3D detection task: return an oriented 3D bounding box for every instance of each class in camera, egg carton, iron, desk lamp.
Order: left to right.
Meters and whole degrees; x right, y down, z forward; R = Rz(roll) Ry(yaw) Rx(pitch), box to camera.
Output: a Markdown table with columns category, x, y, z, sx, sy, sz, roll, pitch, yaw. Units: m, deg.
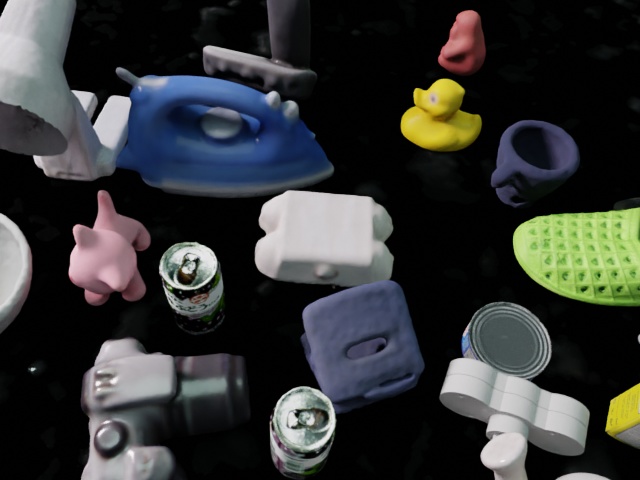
| category | x | y | z | sx | sy | sz | roll | pitch | yaw |
| --- | --- | --- | --- | --- | --- | --- | --- | --- | --- |
| desk lamp | -0.296 | -0.158 | 0.624 | 0.118 | 0.213 | 0.203 | 7 | 56 | 0 |
| camera | -0.130 | 0.152 | 0.502 | 0.137 | 0.101 | 0.143 | -5 | 57 | -8 |
| iron | -0.107 | -0.134 | 0.668 | 0.258 | 0.141 | 0.118 | 4 | 56 | -2 |
| egg carton | 0.006 | 0.002 | 0.631 | 0.150 | 0.069 | 0.107 | 4 | 57 | -2 |

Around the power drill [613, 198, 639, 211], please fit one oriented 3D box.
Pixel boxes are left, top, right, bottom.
| category | x | y | z | sx | sy | sz | roll | pitch | yaw |
| --- | --- | --- | --- | --- | --- | --- | --- | --- | --- |
| power drill | 0.423 | -0.076 | 0.635 | 0.230 | 0.208 | 0.075 | -8 | 58 | -10 |

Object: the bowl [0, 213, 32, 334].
| category | x | y | z | sx | sy | sz | roll | pitch | yaw |
| --- | --- | --- | --- | --- | --- | --- | --- | --- | --- |
| bowl | -0.362 | 0.051 | 0.564 | 0.167 | 0.075 | 0.167 | 2 | 57 | -3 |

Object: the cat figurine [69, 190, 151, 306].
| category | x | y | z | sx | sy | sz | roll | pitch | yaw |
| --- | --- | --- | --- | --- | --- | --- | --- | --- | --- |
| cat figurine | -0.216 | 0.010 | 0.578 | 0.067 | 0.118 | 0.127 | -5 | 57 | -8 |

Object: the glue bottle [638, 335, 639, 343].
| category | x | y | z | sx | sy | sz | roll | pitch | yaw |
| --- | --- | --- | --- | --- | --- | --- | --- | --- | --- |
| glue bottle | 0.380 | 0.084 | 0.547 | 0.037 | 0.173 | 0.078 | -24 | 61 | -19 |

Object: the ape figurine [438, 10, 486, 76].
| category | x | y | z | sx | sy | sz | roll | pitch | yaw |
| --- | --- | --- | --- | --- | --- | --- | --- | --- | --- |
| ape figurine | 0.208 | -0.290 | 0.827 | 0.078 | 0.092 | 0.076 | -33 | 65 | -23 |

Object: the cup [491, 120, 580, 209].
| category | x | y | z | sx | sy | sz | roll | pitch | yaw |
| --- | --- | --- | --- | --- | --- | --- | --- | --- | --- |
| cup | 0.240 | -0.075 | 0.687 | 0.118 | 0.095 | 0.091 | -31 | 64 | -22 |

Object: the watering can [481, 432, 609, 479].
| category | x | y | z | sx | sy | sz | roll | pitch | yaw |
| --- | --- | --- | --- | --- | --- | --- | --- | --- | --- |
| watering can | 0.193 | 0.225 | 0.426 | 0.172 | 0.194 | 0.101 | 24 | 58 | 11 |

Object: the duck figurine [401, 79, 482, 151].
| category | x | y | z | sx | sy | sz | roll | pitch | yaw |
| --- | --- | --- | --- | --- | --- | --- | --- | --- | --- |
| duck figurine | 0.163 | -0.169 | 0.747 | 0.104 | 0.086 | 0.077 | 12 | 57 | 3 |

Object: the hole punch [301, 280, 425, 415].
| category | x | y | z | sx | sy | sz | roll | pitch | yaw |
| --- | --- | --- | --- | --- | --- | --- | --- | --- | --- |
| hole punch | 0.043 | 0.104 | 0.555 | 0.109 | 0.091 | 0.101 | -16 | 59 | -14 |

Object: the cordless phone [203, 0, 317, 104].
| category | x | y | z | sx | sy | sz | roll | pitch | yaw |
| --- | --- | --- | --- | --- | --- | --- | --- | --- | --- |
| cordless phone | -0.075 | -0.251 | 0.721 | 0.147 | 0.185 | 0.094 | 13 | 57 | 4 |
